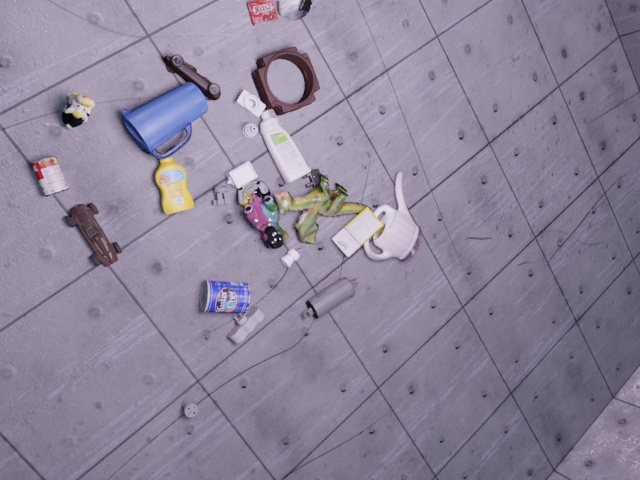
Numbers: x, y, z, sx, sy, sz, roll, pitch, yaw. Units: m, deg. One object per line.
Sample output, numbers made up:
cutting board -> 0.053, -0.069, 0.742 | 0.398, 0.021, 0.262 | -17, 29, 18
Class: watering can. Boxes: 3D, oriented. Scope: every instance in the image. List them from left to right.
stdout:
watering can -> 0.298, -0.065, 1.955 | 0.222, 0.104, 0.350 | 32, 80, -21

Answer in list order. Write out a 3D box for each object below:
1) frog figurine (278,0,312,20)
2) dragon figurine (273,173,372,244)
frog figurine -> -0.109, -0.829, 1.756 | 0.160, 0.122, 0.137 | 21, 93, 11
dragon figurine -> 0.006, -0.092, 1.834 | 0.406, 0.124, 0.242 | 30, 99, -39
